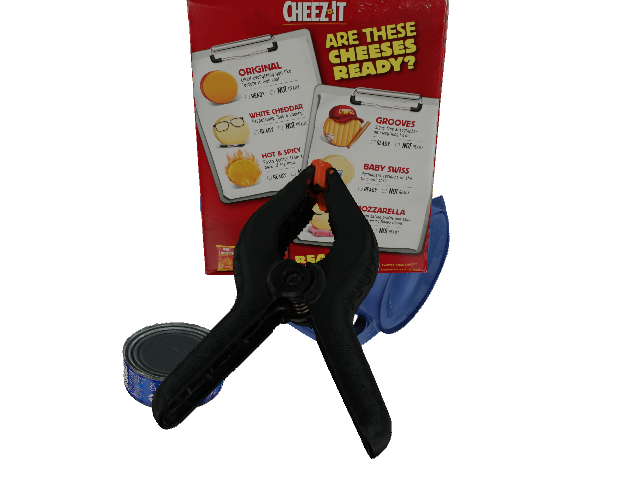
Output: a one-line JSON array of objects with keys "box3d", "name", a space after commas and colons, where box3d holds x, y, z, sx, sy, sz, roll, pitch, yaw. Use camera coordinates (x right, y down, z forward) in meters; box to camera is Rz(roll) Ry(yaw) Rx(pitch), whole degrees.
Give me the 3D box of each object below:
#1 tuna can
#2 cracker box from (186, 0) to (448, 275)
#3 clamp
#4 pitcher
[{"box3d": [-0.123, 0.106, 0.898, 0.086, 0.034, 0.086, 4, 28, -2], "name": "tuna can"}, {"box3d": [-0.002, -0.079, 0.738, 0.164, 0.214, 0.072, 0, 34, -1], "name": "cracker box"}, {"box3d": [-0.004, 0.035, 0.559, 0.120, 0.171, 0.039, 16, -28, 10], "name": "clamp"}, {"box3d": [-0.006, -0.006, 1.075, 0.243, 0.145, 0.149, 26, 27, 25], "name": "pitcher"}]
